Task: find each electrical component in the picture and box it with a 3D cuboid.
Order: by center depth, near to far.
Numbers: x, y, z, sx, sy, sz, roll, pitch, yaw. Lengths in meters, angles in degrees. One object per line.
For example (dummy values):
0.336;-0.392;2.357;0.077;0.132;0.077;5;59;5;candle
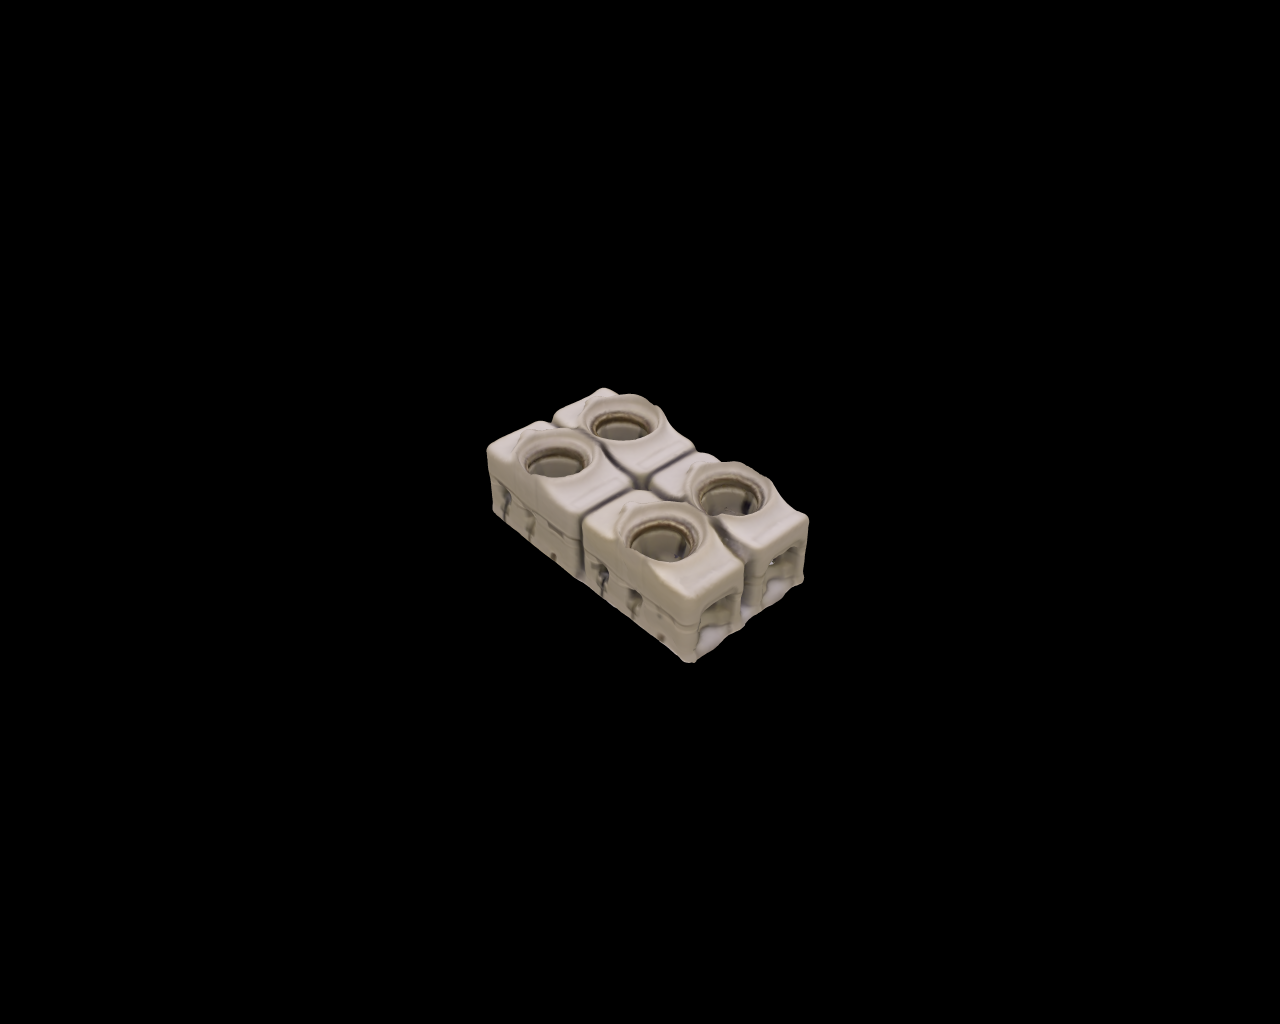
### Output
0.001;-0.003;0.650;0.105;0.060;0.186;-30;49;-31;electrical component
